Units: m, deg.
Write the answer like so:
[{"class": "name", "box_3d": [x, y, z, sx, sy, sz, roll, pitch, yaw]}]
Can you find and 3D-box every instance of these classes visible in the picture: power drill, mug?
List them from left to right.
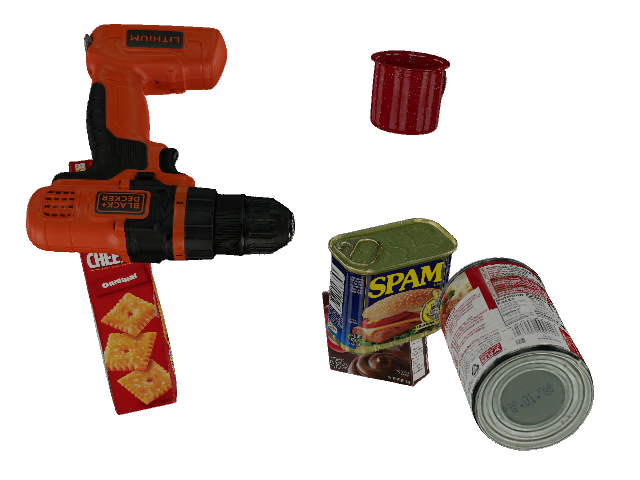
[{"class": "power drill", "box_3d": [-0.109, -0.070, 0.773, 0.184, 0.187, 0.057, 2, -33, -3]}, {"class": "mug", "box_3d": [0.110, -0.177, 1.268, 0.093, 0.081, 0.117, 22, 28, 35]}]

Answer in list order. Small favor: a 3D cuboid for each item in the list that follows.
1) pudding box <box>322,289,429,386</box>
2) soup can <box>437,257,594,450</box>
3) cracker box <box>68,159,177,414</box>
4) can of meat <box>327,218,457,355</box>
[{"class": "pudding box", "box_3d": [0.058, 0.098, 1.130, 0.114, 0.090, 0.039, 6, 20, 36]}, {"class": "soup can", "box_3d": [0.109, 0.062, 0.609, 0.068, 0.068, 0.102, 0, 27, -5]}, {"class": "cracker box", "box_3d": [-0.202, 0.043, 1.094, 0.072, 0.214, 0.164, -11, 34, -11]}, {"class": "can of meat", "box_3d": [0.056, 0.037, 0.865, 0.102, 0.084, 0.057, -13, 35, -24]}]
